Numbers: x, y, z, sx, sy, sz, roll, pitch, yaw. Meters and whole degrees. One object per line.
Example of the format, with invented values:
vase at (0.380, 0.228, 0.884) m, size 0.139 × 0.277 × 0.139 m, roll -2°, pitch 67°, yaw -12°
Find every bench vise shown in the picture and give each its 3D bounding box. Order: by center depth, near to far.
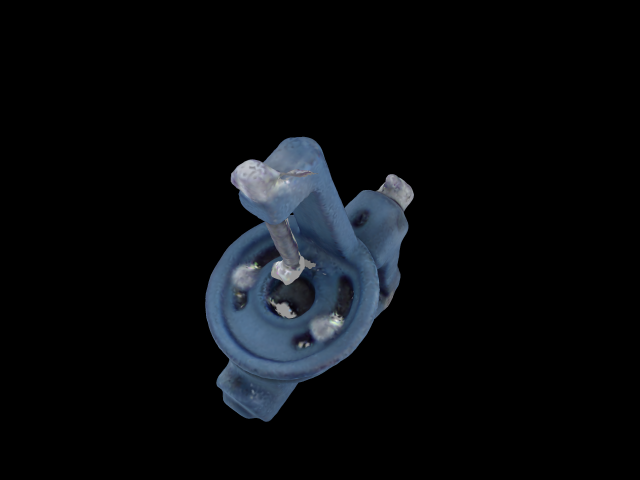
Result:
bench vise at (-0.008, -0.002, 0.403) m, size 0.121 × 0.220 × 0.207 m, roll 15°, pitch 49°, yaw 13°
